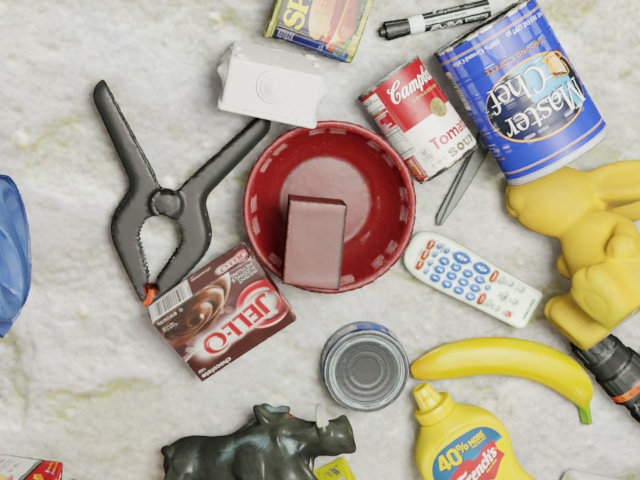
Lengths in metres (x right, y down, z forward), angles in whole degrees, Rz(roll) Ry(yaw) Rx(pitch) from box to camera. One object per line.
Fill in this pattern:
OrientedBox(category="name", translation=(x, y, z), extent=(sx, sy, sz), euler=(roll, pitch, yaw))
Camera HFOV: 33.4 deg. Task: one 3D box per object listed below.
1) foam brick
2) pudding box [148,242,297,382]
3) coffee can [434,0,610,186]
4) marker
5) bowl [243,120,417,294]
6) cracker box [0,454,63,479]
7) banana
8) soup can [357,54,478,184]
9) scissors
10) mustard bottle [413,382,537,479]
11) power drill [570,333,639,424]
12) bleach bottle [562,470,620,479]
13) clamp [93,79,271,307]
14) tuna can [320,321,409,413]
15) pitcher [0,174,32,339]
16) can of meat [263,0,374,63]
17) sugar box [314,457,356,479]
OrientedBox(category="foam brick", translation=(-0.006, 0.001, 0.955), extent=(0.051, 0.053, 0.078), euler=(4, 97, -4))
OrientedBox(category="pudding box", translation=(-0.092, 0.068, 1.007), extent=(0.113, 0.039, 0.090), euler=(-32, 123, 3))
OrientedBox(category="coffee can", translation=(0.181, -0.134, 0.961), extent=(0.103, 0.103, 0.140), euler=(-31, 98, 1))
OrientedBox(category="marker", translation=(0.115, -0.208, 1.005), extent=(0.121, 0.020, 0.020), euler=(-13, 99, -2))
OrientedBox(category="bowl", translation=(0.007, -0.033, 1.005), extent=(0.162, 0.055, 0.162), euler=(-1, 99, -4))
OrientedBox(category="cracker box", translation=(-0.354, 0.247, 0.967), extent=(0.213, 0.164, 0.072), euler=(7, 98, -6))
OrientedBox(category="banana", translation=(0.191, 0.130, 1.053), extent=(0.197, 0.037, 0.070), euler=(17, 96, -6))
OrientedBox(category="soup can", translation=(0.091, -0.111, 0.989), extent=(0.068, 0.068, 0.102), euler=(-35, 94, 1))
OrientedBox(category="scissors", translation=(0.152, -0.117, 1.024), extent=(0.096, 0.016, 0.202), euler=(44, 93, -7))
OrientedBox(category="mustard bottle", translation=(0.150, 0.221, 1.053), extent=(0.096, 0.058, 0.191), euler=(-34, 99, -1))
OrientedBox(category="power drill", translation=(0.362, 0.099, 1.053), extent=(0.184, 0.057, 0.188), euler=(43, 96, -11))
OrientedBox(category="bleach bottle", translation=(0.359, 0.308, 1.081), extent=(0.250, 0.068, 0.102), euler=(15, 99, -9))
OrientedBox(category="clamp", translation=(-0.152, -0.044, 1.001), extent=(0.164, 0.036, 0.210), euler=(17, 100, -7))
OrientedBox(category="tuna can", translation=(0.044, 0.125, 1.043), extent=(0.086, 0.034, 0.086), euler=(-1, 99, -4))
OrientedBox(category="pitcher", translation=(-0.389, 0.004, 0.949), extent=(0.243, 0.145, 0.149), euler=(-3, 64, -1))
OrientedBox(category="can of meat", translation=(0.003, -0.221, 0.977), extent=(0.084, 0.057, 0.102), euler=(18, 97, -10))
OrientedBox(category="sugar box", translation=(0.050, 0.308, 1.042), extent=(0.048, 0.093, 0.176), euler=(-30, 100, 1))
